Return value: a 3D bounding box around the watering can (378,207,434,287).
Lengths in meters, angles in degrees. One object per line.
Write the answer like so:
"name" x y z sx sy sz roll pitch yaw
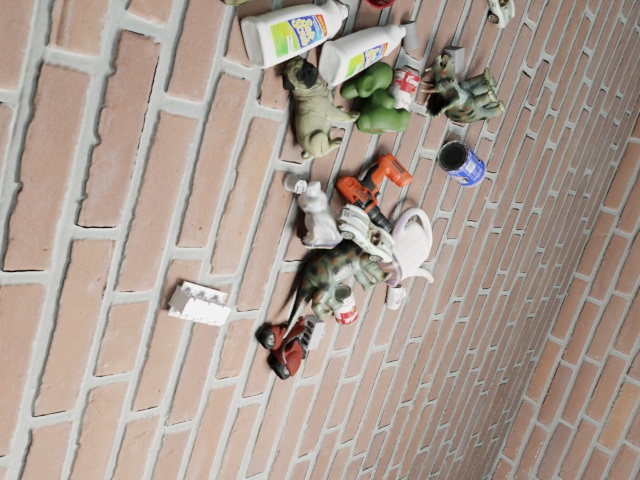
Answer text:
"watering can" 0.271 0.061 1.579 0.227 0.105 0.340 -37 131 -24

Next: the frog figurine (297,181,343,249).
"frog figurine" 0.004 -0.063 1.253 0.138 0.123 0.158 -27 126 -74

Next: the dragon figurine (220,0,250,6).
"dragon figurine" -0.131 -0.534 0.900 0.411 0.124 0.239 -2 120 -41
